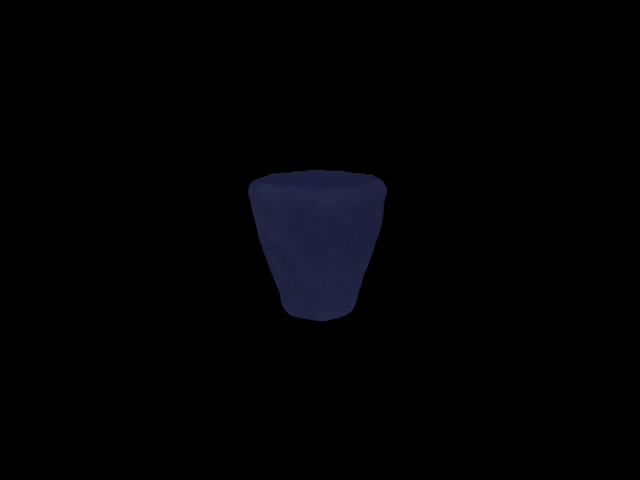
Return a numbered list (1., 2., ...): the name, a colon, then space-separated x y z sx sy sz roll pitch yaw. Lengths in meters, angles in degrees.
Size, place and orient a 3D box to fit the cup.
1. cup: 0.004 0.001 0.400 0.091 0.095 0.118 6 15 23
